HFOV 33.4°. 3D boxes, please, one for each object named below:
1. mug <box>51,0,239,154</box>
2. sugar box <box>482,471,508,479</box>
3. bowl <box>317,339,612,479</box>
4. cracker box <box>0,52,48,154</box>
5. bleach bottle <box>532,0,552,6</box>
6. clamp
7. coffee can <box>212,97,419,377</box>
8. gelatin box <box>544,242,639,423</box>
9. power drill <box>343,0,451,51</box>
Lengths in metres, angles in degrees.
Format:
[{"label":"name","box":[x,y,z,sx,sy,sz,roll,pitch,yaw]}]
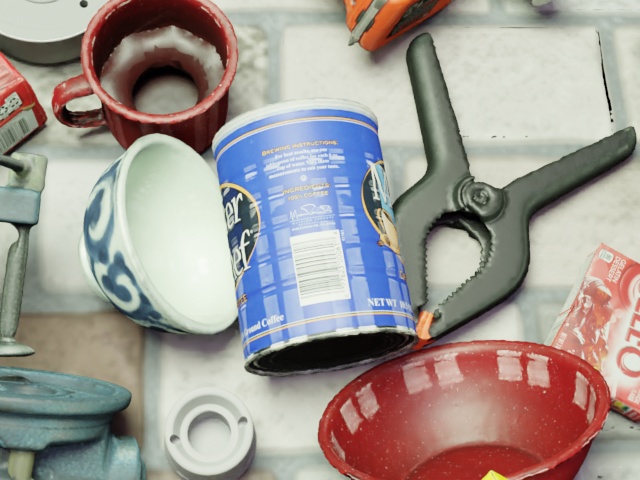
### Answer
[{"label":"mug","box":[-0.109,-0.095,0.666,0.117,0.081,0.093,-20,75,-11]},{"label":"sugar box","box":[0.053,0.198,0.520,0.176,0.093,0.048,-45,45,8]},{"label":"bowl","box":[0.082,0.115,0.596,0.162,0.162,0.055,-16,110,-10]},{"label":"cracker box","box":[-0.303,-0.110,0.660,0.164,0.072,0.214,-41,79,-14]},{"label":"bleach bottle","box":[0.099,-0.274,0.730,0.068,0.102,0.251,-24,74,-11]},{"label":"clamp","box":[0.109,-0.022,0.684,0.164,0.036,0.210,18,69,1]},{"label":"coffee can","box":[-0.004,0.001,0.632,0.102,0.103,0.140,-8,73,-7]},{"label":"gelatin box","box":[0.187,0.057,0.667,0.073,0.030,0.089,29,72,5]},{"label":"power drill","box":[0.017,-0.228,0.721,0.188,0.057,0.184,46,53,7]}]
